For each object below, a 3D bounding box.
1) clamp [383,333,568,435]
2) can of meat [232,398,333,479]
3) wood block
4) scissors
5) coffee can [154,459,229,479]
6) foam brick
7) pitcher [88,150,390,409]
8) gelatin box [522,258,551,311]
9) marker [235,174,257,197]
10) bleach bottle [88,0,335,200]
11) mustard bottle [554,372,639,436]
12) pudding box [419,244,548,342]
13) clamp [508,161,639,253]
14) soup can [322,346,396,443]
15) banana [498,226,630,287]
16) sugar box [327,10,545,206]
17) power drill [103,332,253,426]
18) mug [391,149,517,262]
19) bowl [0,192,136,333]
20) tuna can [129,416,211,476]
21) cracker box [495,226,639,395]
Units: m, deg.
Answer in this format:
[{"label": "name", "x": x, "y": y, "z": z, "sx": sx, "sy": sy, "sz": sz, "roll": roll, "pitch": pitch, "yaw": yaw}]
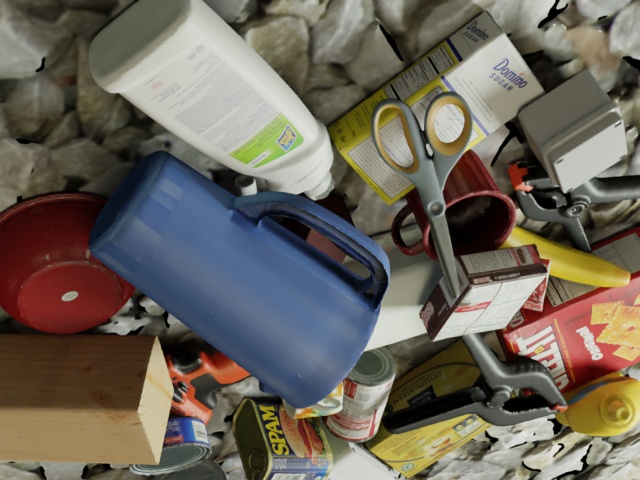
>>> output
[{"label": "clamp", "x": 0.180, "y": 0.170, "z": 1.173, "sx": 0.209, "sy": 0.036, "sz": 0.165, "roll": 20, "pitch": 120, "yaw": -31}, {"label": "can of meat", "x": -0.042, "y": 0.229, "z": 1.197, "sx": 0.083, "sy": 0.102, "sz": 0.058, "roll": 7, "pitch": 129, "yaw": -29}, {"label": "wood block", "x": -0.252, "y": 0.148, "z": 1.000, "sx": 0.206, "sy": 0.090, "sz": 0.091, "roll": 0, "pitch": 135, "yaw": 7}, {"label": "scissors", "x": 0.114, "y": -0.046, "z": 0.939, "sx": 0.096, "sy": 0.016, "sz": 0.201, "roll": -29, "pitch": 113, "yaw": 9}, {"label": "coffee can", "x": -0.135, "y": 0.336, "z": 1.266, "sx": 0.103, "sy": 0.103, "sz": 0.140, "roll": -21, "pitch": 137, "yaw": 0}, {"label": "foam brick", "x": -0.007, "y": 0.001, "z": 1.023, "sx": 0.052, "sy": 0.051, "sz": 0.078, "roll": 6, "pitch": 130, "yaw": -27}, {"label": "pitcher", "x": -0.068, "y": 0.025, "z": 0.927, "sx": 0.242, "sy": 0.145, "sz": 0.149, "roll": 37, "pitch": 75, "yaw": -19}, {"label": "gelatin box", "x": 0.200, "y": 0.043, "z": 1.116, "sx": 0.073, "sy": 0.030, "sz": 0.089, "roll": 10, "pitch": 159, "yaw": 12}, {"label": "marker", "x": -0.063, "y": -0.012, "z": 1.011, "sx": 0.020, "sy": 0.020, "sz": 0.121, "roll": -15, "pitch": 136, "yaw": -7}, {"label": "bleach bottle", "x": -0.071, "y": -0.102, "z": 0.890, "sx": 0.103, "sy": 0.068, "sz": 0.250, "roll": -34, "pitch": 137, "yaw": 14}, {"label": "mustard bottle", "x": 0.334, "y": 0.194, "z": 1.260, "sx": 0.096, "sy": 0.058, "sz": 0.191, "roll": -22, "pitch": 177, "yaw": 1}, {"label": "pudding box", "x": 0.157, "y": 0.053, "z": 1.039, "sx": 0.089, "sy": 0.039, "sz": 0.114, "roll": -9, "pitch": 151, "yaw": -22}, {"label": "clamp", "x": 0.266, "y": -0.048, "z": 1.085, "sx": 0.171, "sy": 0.039, "sz": 0.120, "roll": 23, "pitch": 124, "yaw": -39}, {"label": "soup can", "x": 0.043, "y": 0.169, "z": 1.195, "sx": 0.068, "sy": 0.068, "sz": 0.102, "roll": -4, "pitch": 133, "yaw": -17}, {"label": "banana", "x": 0.230, "y": 0.013, "z": 1.110, "sx": 0.197, "sy": 0.070, "sz": 0.037, "roll": 21, "pitch": 86, "yaw": -24}, {"label": "sugar box", "x": 0.104, "y": -0.115, "z": 0.955, "sx": 0.176, "sy": 0.048, "sz": 0.093, "roll": -37, "pitch": 134, "yaw": 11}, {"label": "power drill", "x": -0.117, "y": 0.114, "z": 1.090, "sx": 0.188, "sy": 0.057, "sz": 0.184, "roll": -28, "pitch": 139, "yaw": 12}, {"label": "mug", "x": 0.119, "y": -0.030, "z": 1.016, "sx": 0.117, "sy": 0.081, "sz": 0.093, "roll": -36, "pitch": 135, "yaw": 15}, {"label": "bowl", "x": -0.230, "y": 0.034, "z": 0.969, "sx": 0.162, "sy": 0.055, "sz": 0.162, "roll": -11, "pitch": 135, "yaw": -11}, {"label": "tuna can", "x": -0.158, "y": 0.213, "z": 1.106, "sx": 0.086, "sy": 0.034, "sz": 0.086, "roll": -13, "pitch": 153, "yaw": -7}, {"label": "cracker box", "x": 0.310, "y": 0.088, "z": 1.213, "sx": 0.214, "sy": 0.072, "sz": 0.164, "roll": -24, "pitch": 136, "yaw": 4}]
